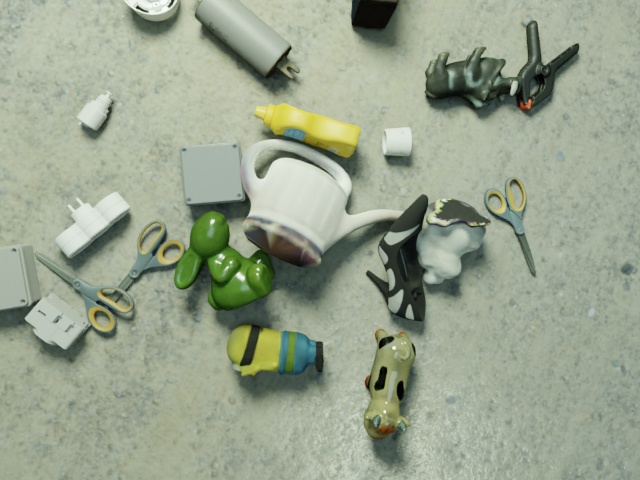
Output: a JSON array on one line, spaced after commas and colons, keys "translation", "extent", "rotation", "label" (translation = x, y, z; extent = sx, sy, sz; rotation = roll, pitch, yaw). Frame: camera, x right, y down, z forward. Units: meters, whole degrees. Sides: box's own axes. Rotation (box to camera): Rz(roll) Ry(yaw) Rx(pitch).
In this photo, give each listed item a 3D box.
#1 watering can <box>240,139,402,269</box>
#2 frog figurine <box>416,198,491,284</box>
[{"translation": [0.003, -0.047, 0.938], "extent": [0.346, 0.102, 0.228], "rotation": [28, 64, -10], "label": "watering can"}, {"translation": [0.246, 0.005, 0.998], "extent": [0.138, 0.125, 0.155], "rotation": [-8, 130, -15], "label": "frog figurine"}]
